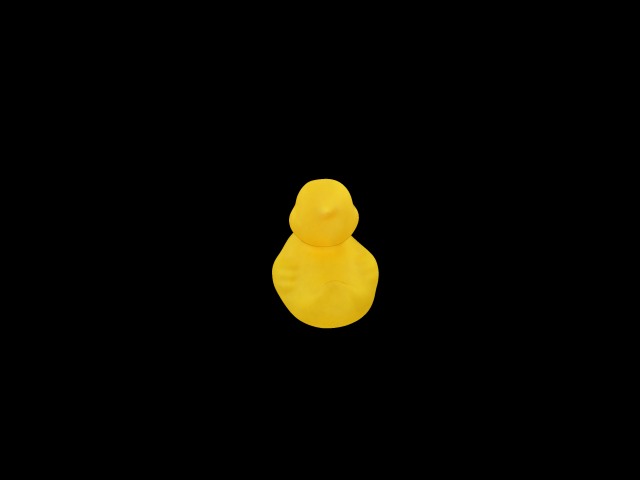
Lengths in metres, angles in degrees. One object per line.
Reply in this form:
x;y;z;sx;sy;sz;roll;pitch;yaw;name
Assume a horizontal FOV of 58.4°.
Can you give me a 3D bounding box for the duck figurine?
0.004;0.001;0.400;0.077;0.086;0.104;-5;40;-6;duck figurine
